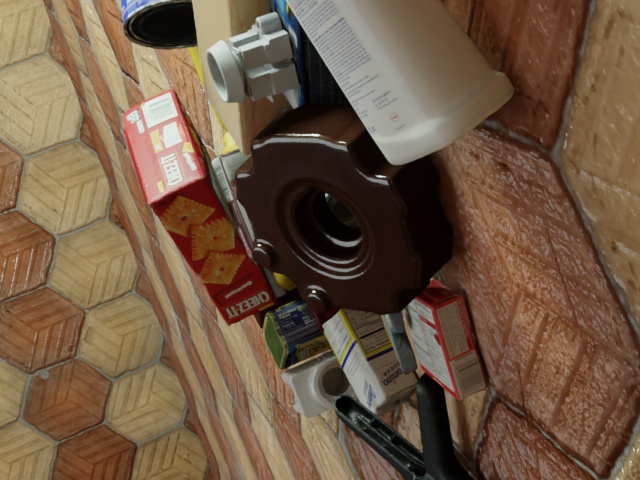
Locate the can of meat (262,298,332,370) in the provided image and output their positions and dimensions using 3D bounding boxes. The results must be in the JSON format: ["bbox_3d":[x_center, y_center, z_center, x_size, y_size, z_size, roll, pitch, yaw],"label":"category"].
[{"bbox_3d":[-0.015,0.099,1.190,0.057,0.083,0.102,63,165,18],"label":"can of meat"}]

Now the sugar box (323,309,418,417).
[{"bbox_3d":[0.035,0.088,1.079,0.176,0.048,0.093,60,163,16],"label":"sugar box"}]

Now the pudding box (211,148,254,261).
[{"bbox_3d":[-0.047,-0.046,1.083,0.113,0.090,0.039,69,164,-3],"label":"pudding box"}]

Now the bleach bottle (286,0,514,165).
[{"bbox_3d":[0.009,-0.167,0.640,0.251,0.068,0.103,55,161,-7],"label":"bleach bottle"}]

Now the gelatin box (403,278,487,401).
[{"bbox_3d":[0.099,0.076,0.867,0.073,0.030,0.089,35,146,66],"label":"gelatin box"}]

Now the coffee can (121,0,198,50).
[{"bbox_3d":[-0.142,-0.265,1.007,0.103,0.102,0.140,123,139,-72],"label":"coffee can"}]

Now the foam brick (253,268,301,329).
[{"bbox_3d":[-0.046,0.058,1.253,0.051,0.078,0.053,88,157,-56],"label":"foam brick"}]

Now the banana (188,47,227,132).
[{"bbox_3d":[-0.127,-0.209,1.240,0.069,0.037,0.198,-9,-102,-85],"label":"banana"}]

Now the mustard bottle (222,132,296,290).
[{"bbox_3d":[-0.062,-0.043,1.200,0.192,0.058,0.096,62,173,20],"label":"mustard bottle"}]

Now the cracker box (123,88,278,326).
[{"bbox_3d":[-0.132,-0.033,1.166,0.213,0.072,0.164,65,180,-45],"label":"cracker box"}]

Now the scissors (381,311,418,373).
[{"bbox_3d":[0.045,0.021,0.945,0.096,0.016,0.202,76,174,-62],"label":"scissors"}]

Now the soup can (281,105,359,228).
[{"bbox_3d":[0.005,-0.064,0.918,0.102,0.068,0.068,57,162,32],"label":"soup can"}]

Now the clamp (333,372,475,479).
[{"bbox_3d":[0.108,0.212,0.972,0.210,0.036,0.165,54,149,4],"label":"clamp"}]

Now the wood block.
[{"bbox_3d":[-0.049,-0.181,0.897,0.091,0.090,0.206,58,162,32],"label":"wood block"}]

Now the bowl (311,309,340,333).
[{"bbox_3d":[-0.006,0.001,0.983,0.162,0.055,0.162,157,89,-87],"label":"bowl"}]
